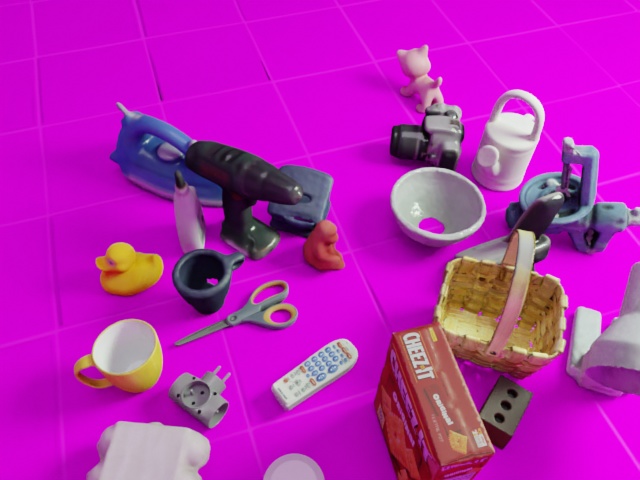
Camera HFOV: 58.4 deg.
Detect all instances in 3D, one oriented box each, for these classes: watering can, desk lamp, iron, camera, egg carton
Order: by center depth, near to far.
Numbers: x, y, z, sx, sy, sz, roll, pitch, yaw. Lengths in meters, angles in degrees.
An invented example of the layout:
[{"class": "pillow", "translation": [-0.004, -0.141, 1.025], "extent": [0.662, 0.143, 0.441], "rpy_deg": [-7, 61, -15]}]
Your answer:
[{"class": "egg carton", "translation": [-0.223, 0.296, 0.750], "extent": [0.150, 0.069, 0.107], "rpy_deg": [4, 53, 2]}, {"class": "desk lamp", "translation": [0.425, 0.140, 0.797], "extent": [0.117, 0.214, 0.203], "rpy_deg": [17, 54, 11]}, {"class": "iron", "translation": [-0.266, -0.159, 1.049], "extent": [0.257, 0.141, 0.119], "rpy_deg": [24, 56, 16]}, {"class": "watering can", "translation": [0.348, -0.184, 1.053], "extent": [0.100, 0.194, 0.173], "rpy_deg": [16, 54, 11]}, {"class": "camera", "translation": [0.209, -0.209, 1.126], "extent": [0.136, 0.101, 0.143], "rpy_deg": [6, 53, 3]}]

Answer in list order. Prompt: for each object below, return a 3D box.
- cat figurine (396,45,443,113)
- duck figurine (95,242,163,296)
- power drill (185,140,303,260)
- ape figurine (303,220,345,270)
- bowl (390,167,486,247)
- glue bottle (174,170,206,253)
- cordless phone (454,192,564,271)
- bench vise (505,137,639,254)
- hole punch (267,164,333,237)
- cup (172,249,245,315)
[{"class": "cat figurine", "translation": [0.217, -0.356, 1.228], "extent": [0.067, 0.118, 0.127], "rpy_deg": [-26, 58, -19]}, {"class": "duck figurine", "translation": [-0.313, 0.038, 0.933], "extent": [0.105, 0.086, 0.077], "rpy_deg": [-13, 54, -11]}, {"class": "power drill", "translation": [-0.119, -0.065, 0.940], "extent": [0.229, 0.208, 0.076], "rpy_deg": [31, 58, 20]}, {"class": "ape figurine", "translation": [0.009, 0.003, 0.965], "extent": [0.076, 0.092, 0.078], "rpy_deg": [9, 53, 6]}, {"class": "bowl", "translation": [0.203, -0.046, 1.019], "extent": [0.167, 0.075, 0.167], "rpy_deg": [1, 53, -1]}, {"class": "glue bottle", "translation": [-0.220, -0.053, 0.950], "extent": [0.037, 0.173, 0.078], "rpy_deg": [0, 53, -1]}, {"class": "cordless phone", "translation": [0.307, -0.006, 0.923], "extent": [0.148, 0.185, 0.094], "rpy_deg": [-20, 56, -16]}, {"class": "bench vise", "translation": [0.438, -0.083, 0.963], "extent": [0.207, 0.220, 0.121], "rpy_deg": [-1, 53, -2]}, {"class": "hole punch", "translation": [-0.033, -0.069, 1.019], "extent": [0.108, 0.091, 0.101], "rpy_deg": [13, 54, 8]}, {"class": "cup", "translation": [-0.170, 0.068, 0.909], "extent": [0.118, 0.095, 0.091], "rpy_deg": [-28, 58, -21]}]
